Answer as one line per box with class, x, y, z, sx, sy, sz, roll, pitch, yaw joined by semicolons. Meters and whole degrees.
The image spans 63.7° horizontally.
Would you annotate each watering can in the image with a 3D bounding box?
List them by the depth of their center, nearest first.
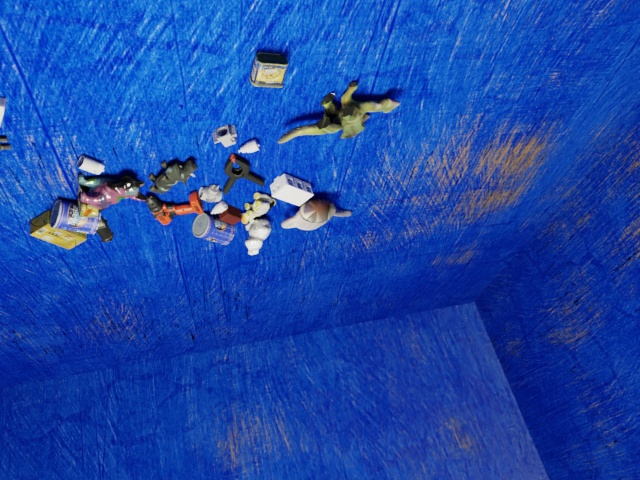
watering can;0.007;-0.111;2.199;0.349;0.105;0.222;-13;171;-20

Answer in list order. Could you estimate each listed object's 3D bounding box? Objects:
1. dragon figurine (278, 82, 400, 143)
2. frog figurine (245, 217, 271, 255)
dragon figurine;0.075;-0.397;1.765;0.407;0.124;0.240;-24;157;17
frog figurine;-0.261;-0.017;2.185;0.122;0.163;0.135;9;142;-37
